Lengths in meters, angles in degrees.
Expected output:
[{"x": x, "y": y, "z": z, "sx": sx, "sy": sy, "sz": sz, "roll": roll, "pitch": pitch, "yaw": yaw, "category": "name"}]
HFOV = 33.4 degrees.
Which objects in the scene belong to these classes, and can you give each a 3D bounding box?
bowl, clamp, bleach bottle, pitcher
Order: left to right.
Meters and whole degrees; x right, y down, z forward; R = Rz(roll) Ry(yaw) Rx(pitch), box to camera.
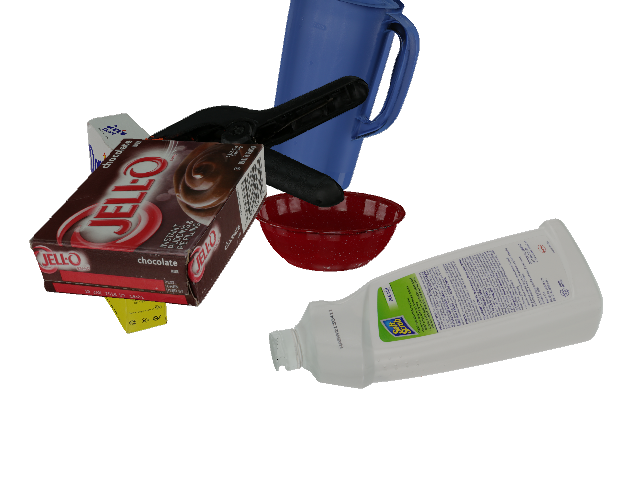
[{"x": -0.046, "y": -0.075, "z": 0.775, "sx": 0.172, "sy": 0.039, "sz": 0.120, "roll": 6, "pitch": 45, "yaw": 23, "category": "clamp"}, {"x": 0.008, "y": -0.007, "z": 1.120, "sx": 0.162, "sy": 0.055, "sz": 0.162, "roll": 1, "pitch": 17, "yaw": 0, "category": "bowl"}, {"x": 0.017, "y": -0.179, "z": 1.265, "sx": 0.145, "sy": 0.243, "sz": 0.149, "roll": 7, "pitch": 23, "yaw": -13, "category": "pitcher"}, {"x": 0.083, "y": 0.055, "z": 0.828, "sx": 0.250, "sy": 0.102, "sz": 0.068, "roll": -11, "pitch": -42, "yaw": -9, "category": "bleach bottle"}]

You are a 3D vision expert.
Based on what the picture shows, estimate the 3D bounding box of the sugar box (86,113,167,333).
[{"x": -0.174, "y": -0.016, "z": 0.957, "sx": 0.048, "sy": 0.176, "sz": 0.093, "roll": -14, "pitch": 28, "yaw": -23, "category": "sugar box"}]

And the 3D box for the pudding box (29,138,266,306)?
[{"x": -0.088, "y": -0.013, "z": 0.575, "sx": 0.090, "sy": 0.039, "sz": 0.113, "roll": 5, "pitch": 33, "yaw": 18, "category": "pudding box"}]
